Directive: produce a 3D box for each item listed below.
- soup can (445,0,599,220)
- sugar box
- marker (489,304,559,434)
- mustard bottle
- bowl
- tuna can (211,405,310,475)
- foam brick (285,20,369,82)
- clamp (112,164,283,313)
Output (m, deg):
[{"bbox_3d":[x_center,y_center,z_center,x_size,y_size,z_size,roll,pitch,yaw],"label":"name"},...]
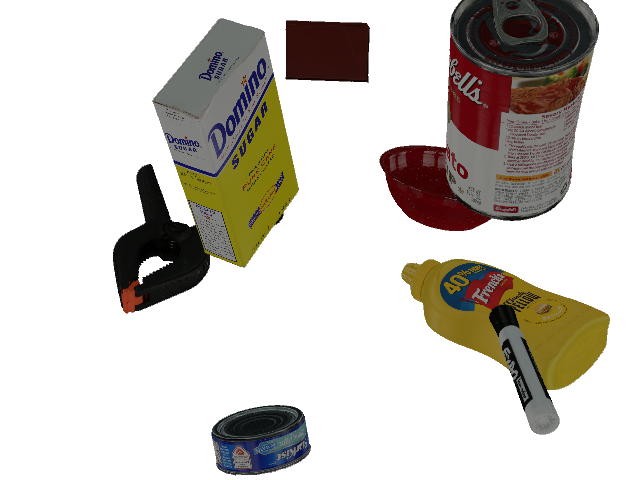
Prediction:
[{"bbox_3d":[0.097,-0.067,0.530,0.068,0.068,0.102,0,-40,5],"label":"soup can"},{"bbox_3d":[-0.065,-0.069,0.806,0.048,0.093,0.176,21,-30,20],"label":"sugar box"},{"bbox_3d":[0.134,0.082,0.714,0.020,0.020,0.121,0,32,-6],"label":"marker"},{"bbox_3d":[0.150,0.062,0.946,0.192,0.058,0.096,25,40,38],"label":"mustard bottle"},{"bbox_3d":[0.142,-0.055,1.214,0.162,0.055,0.162,8,25,-4],"label":"bowl"},{"bbox_3d":[-0.053,0.176,0.950,0.086,0.034,0.086,-9,10,1],"label":"tuna can"},{"bbox_3d":[0.006,-0.175,0.987,0.078,0.051,0.053,2,15,-1],"label":"foam brick"},{"bbox_3d":[-0.152,-0.005,1.064,0.165,0.036,0.209,20,40,17],"label":"clamp"}]
